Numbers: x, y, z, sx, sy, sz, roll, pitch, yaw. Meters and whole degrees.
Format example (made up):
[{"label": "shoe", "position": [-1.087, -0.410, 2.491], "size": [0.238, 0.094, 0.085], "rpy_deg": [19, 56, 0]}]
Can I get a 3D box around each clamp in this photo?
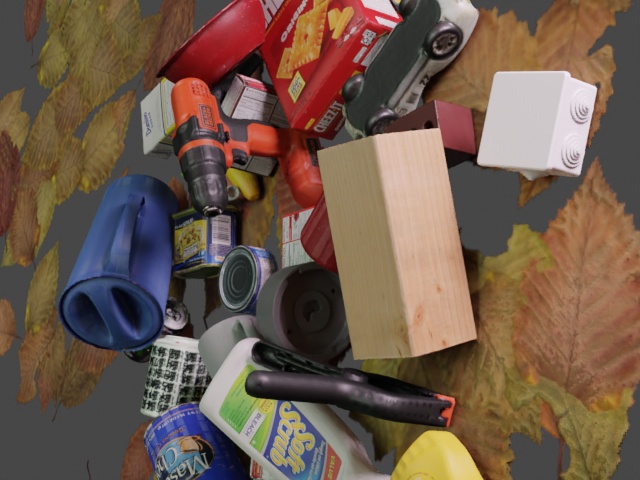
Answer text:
[{"label": "clamp", "position": [-0.133, -0.169, 1.367], "size": [0.039, 0.171, 0.120], "rpy_deg": [27, 122, 8]}, {"label": "clamp", "position": [0.024, 0.143, 1.017], "size": [0.164, 0.210, 0.036], "rpy_deg": [-38, -38, -83]}]

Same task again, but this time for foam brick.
[{"label": "foam brick", "position": [0.111, -0.100, 1.080], "size": [0.078, 0.051, 0.053], "rpy_deg": [-26, 62, 47]}]

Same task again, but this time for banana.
[{"label": "banana", "position": [-0.131, -0.103, 1.418], "size": [0.198, 0.037, 0.069], "rpy_deg": [22, 121, 55]}]

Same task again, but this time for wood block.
[{"label": "wood block", "position": [0.074, 0.004, 1.025], "size": [0.091, 0.090, 0.206], "rpy_deg": [-11, 90, 50]}]

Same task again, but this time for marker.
[{"label": "marker", "position": [-0.135, -0.052, 1.400], "size": [0.121, 0.020, 0.020], "rpy_deg": [162, 114, -64]}]

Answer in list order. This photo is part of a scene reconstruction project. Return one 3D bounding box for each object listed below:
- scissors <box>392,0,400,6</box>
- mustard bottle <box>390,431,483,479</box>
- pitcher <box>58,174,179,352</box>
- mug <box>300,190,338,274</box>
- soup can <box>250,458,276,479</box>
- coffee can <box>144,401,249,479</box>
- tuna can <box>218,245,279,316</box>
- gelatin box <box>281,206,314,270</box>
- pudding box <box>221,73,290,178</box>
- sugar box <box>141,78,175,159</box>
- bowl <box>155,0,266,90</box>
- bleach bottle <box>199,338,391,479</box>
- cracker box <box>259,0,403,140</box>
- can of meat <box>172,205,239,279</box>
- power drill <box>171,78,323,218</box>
[{"label": "scissors", "position": [0.136, -0.289, 1.127], "size": [0.202, 0.016, 0.096], "rpy_deg": [23, 101, 53]}, {"label": "mustard bottle", "position": [0.135, 0.264, 0.949], "size": [0.192, 0.058, 0.096], "rpy_deg": [48, 117, 47]}, {"label": "pitcher", "position": [-0.253, 0.014, 1.414], "size": [0.149, 0.145, 0.242], "rpy_deg": [-27, 34, 23]}, {"label": "mug", "position": [0.032, -0.023, 1.146], "size": [0.082, 0.093, 0.117], "rpy_deg": [-60, 9, 30]}, {"label": "soup can", "position": [-0.040, 0.217, 1.185], "size": [0.069, 0.068, 0.102], "rpy_deg": [-4, 78, 52]}, {"label": "coffee can", "position": [-0.143, 0.279, 1.275], "size": [0.103, 0.102, 0.140], "rpy_deg": [-58, 41, 26]}, {"label": "tuna can", "position": [-0.089, 0.050, 1.318], "size": [0.086, 0.033, 0.086], "rpy_deg": [-14, 72, 48]}, {"label": "gelatin box", "position": [-0.008, 0.002, 1.230], "size": [0.089, 0.030, 0.073], "rpy_deg": [-16, 70, 50]}, {"label": "pudding box", "position": [-0.082, -0.139, 1.312], "size": [0.114, 0.089, 0.039], "rpy_deg": [-63, 35, 20]}, {"label": "sugar box", "position": [-0.194, -0.195, 1.515], "size": [0.177, 0.048, 0.093], "rpy_deg": [-35, 55, 48]}, {"label": "bowl", "position": [-0.117, -0.226, 1.260], "size": [0.055, 0.161, 0.162], "rpy_deg": [49, 134, -7]}, {"label": "bleach bottle", "position": [-0.005, 0.211, 1.093], "size": [0.251, 0.068, 0.102], "rpy_deg": [35, 96, 25]}, {"label": "cracker box", "position": [0.002, -0.250, 1.247], "size": [0.164, 0.072, 0.214], "rpy_deg": [-51, 44, 33]}, {"label": "can of meat", "position": [-0.150, 0.004, 1.395], "size": [0.102, 0.057, 0.084], "rpy_deg": [-16, 70, 50]}, {"label": "power drill", "position": [-0.079, -0.091, 1.216], "size": [0.057, 0.187, 0.184], "rpy_deg": [-41, 49, 38]}]
